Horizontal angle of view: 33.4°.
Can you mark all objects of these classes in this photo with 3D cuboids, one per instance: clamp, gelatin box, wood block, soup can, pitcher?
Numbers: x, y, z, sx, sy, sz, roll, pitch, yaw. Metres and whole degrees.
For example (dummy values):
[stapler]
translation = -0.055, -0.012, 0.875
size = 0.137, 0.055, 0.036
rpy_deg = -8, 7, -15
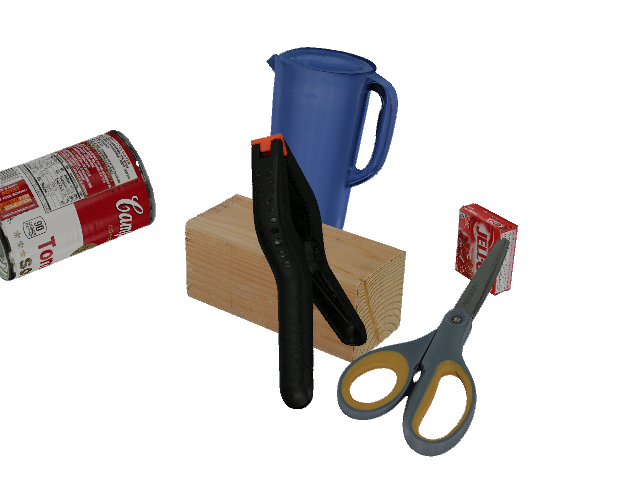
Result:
[clamp]
translation = -0.013, 0.017, 0.873
size = 0.036, 0.210, 0.164
rpy_deg = -12, 2, 21
[gelatin box]
translation = 0.196, 0.010, 1.271
size = 0.030, 0.089, 0.073
rpy_deg = -17, 33, -29
[wood block]
translation = -0.028, 0.034, 1.070
size = 0.206, 0.091, 0.090
rpy_deg = 20, 33, 29
[soup can]
translation = -0.167, -0.023, 0.686
size = 0.102, 0.068, 0.069
rpy_deg = -24, 12, -27
[pitcher]
translation = 0.002, -0.125, 1.414
size = 0.144, 0.243, 0.149
rpy_deg = -1, 24, -20

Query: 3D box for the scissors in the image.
[scissors]
translation = 0.070, 0.060, 0.709
size = 0.096, 0.016, 0.201
rpy_deg = 5, 40, 12
